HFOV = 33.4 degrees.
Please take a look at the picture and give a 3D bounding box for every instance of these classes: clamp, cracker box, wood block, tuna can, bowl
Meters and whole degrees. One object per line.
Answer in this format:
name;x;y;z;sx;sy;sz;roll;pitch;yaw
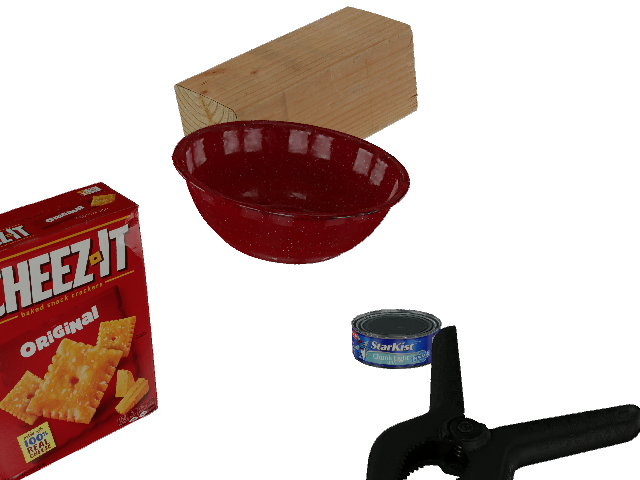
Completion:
clamp;0.091;0.131;0.716;0.209;0.036;0.165;-27;39;-35
cracker box;-0.226;0.078;0.902;0.163;0.214;0.072;-23;35;-36
wood block;-0.017;-0.129;0.967;0.205;0.091;0.090;-30;40;-30
tuna can;0.072;0.093;1.018;0.086;0.034;0.086;-1;13;0
bowl;-0.022;-0.029;0.732;0.162;0.055;0.162;6;26;-3
